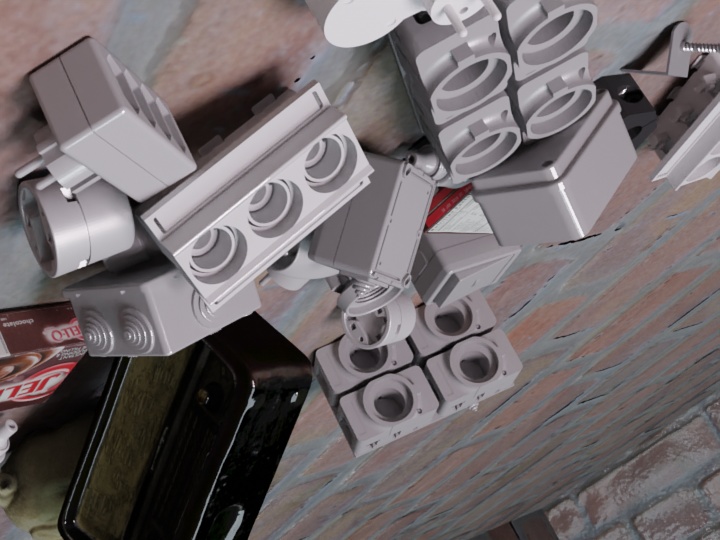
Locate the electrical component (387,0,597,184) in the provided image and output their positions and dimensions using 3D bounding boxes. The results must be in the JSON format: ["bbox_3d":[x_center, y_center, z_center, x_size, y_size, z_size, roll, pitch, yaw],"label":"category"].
[{"bbox_3d":[0.083,-0.127,0.659,0.105,0.060,0.186,-29,159,2],"label":"electrical component"}]

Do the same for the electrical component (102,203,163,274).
[{"bbox_3d":[-0.132,-0.024,0.663,0.065,0.044,0.044,-22,159,-3],"label":"electrical component"}]

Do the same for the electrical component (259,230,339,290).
[{"bbox_3d":[-0.045,-0.012,0.795,0.077,0.044,0.079,-2,148,-50],"label":"electrical component"}]

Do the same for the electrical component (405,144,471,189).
[{"bbox_3d":[0.057,-0.078,0.780,0.061,0.035,0.035,0,146,-47],"label":"electrical component"}]

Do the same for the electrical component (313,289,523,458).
[{"bbox_3d":[0.058,0.099,1.096,0.186,0.105,0.060,-22,159,-15],"label":"electrical component"}]

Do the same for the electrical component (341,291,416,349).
[{"bbox_3d":[0.019,0.043,0.990,0.055,0.055,0.047,-41,160,30],"label":"electrical component"}]

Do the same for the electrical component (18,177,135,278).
[{"bbox_3d":[-0.158,-0.029,0.601,0.047,0.055,0.055,-20,158,-30],"label":"electrical component"}]

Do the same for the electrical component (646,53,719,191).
[{"bbox_3d":[0.297,-0.131,0.913,0.079,0.063,0.121,-18,157,-25],"label":"electrical component"}]

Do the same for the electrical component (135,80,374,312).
[{"bbox_3d":[-0.062,-0.046,0.614,0.121,0.063,0.078,-40,133,-11],"label":"electrical component"}]

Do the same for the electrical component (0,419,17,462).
[{"bbox_3d":[-0.295,0.139,0.852,0.061,0.035,0.035,-38,157,20],"label":"electrical component"}]

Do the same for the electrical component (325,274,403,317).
[{"bbox_3d":[0.000,0.000,0.859,0.058,0.057,0.078,-33,159,14],"label":"electrical component"}]

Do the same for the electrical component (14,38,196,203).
[{"bbox_3d":[-0.139,-0.064,0.548,0.076,0.047,0.083,-30,159,7],"label":"electrical component"}]

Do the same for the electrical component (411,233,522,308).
[{"bbox_3d":[0.094,-0.013,0.940,0.096,0.061,0.061,-17,157,-27],"label":"electrical component"}]

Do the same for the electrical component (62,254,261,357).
[{"bbox_3d":[-0.123,0.018,0.680,0.100,0.048,0.100,-4,-163,42],"label":"electrical component"}]

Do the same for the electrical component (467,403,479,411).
[{"bbox_3d":[0.110,0.112,1.205,0.062,0.096,0.061,-20,158,-22],"label":"electrical component"}]

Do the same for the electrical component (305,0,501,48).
[{"bbox_3d":[0.044,-0.149,0.539,0.138,0.073,0.052,-26,159,-4],"label":"electrical component"}]

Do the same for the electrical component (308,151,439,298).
[{"bbox_3d":[0.005,-0.029,0.742,0.062,0.061,0.096,20,86,-63],"label":"electrical component"}]

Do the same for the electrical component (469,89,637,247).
[{"bbox_3d":[0.138,-0.074,0.765,0.078,0.057,0.113,-5,-146,42],"label":"electrical component"}]
